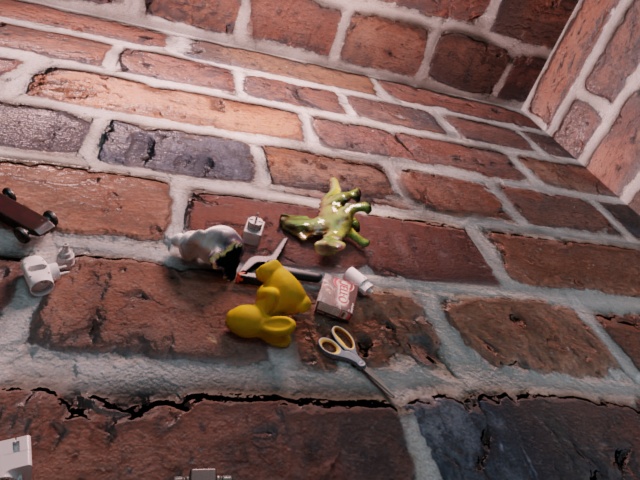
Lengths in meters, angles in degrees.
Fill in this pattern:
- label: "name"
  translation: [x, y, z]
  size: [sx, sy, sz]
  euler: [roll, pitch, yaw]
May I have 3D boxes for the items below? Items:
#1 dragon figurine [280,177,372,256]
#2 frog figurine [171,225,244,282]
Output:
- label: "dragon figurine"
  translation: [0.004, -0.074, 1.471]
  size: [0.243, 0.119, 0.418]
  euler: [-5, 32, -18]
- label: "frog figurine"
  translation: [-0.261, 0.010, 1.208]
  size: [0.161, 0.123, 0.136]
  euler: [29, 1, 29]
